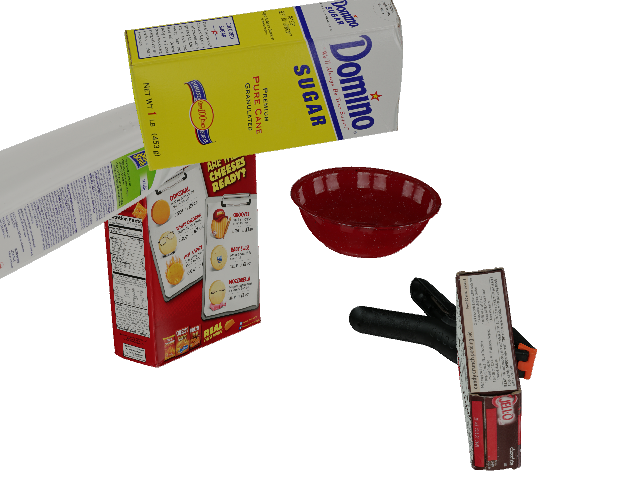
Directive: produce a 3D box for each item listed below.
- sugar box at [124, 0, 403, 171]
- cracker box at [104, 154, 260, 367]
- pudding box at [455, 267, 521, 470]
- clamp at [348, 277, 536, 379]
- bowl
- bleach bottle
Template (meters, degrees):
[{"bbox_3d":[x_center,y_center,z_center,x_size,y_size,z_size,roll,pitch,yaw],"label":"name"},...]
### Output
[{"bbox_3d":[-0.035,-0.104,0.709,0.176,0.048,0.093,-9,-42,-6],"label":"sugar box"},{"bbox_3d":[-0.138,0.000,1.077,0.072,0.214,0.163,9,18,35],"label":"cracker box"},{"bbox_3d":[0.118,0.089,0.747,0.039,0.113,0.090,-5,-45,4],"label":"pudding box"},{"bbox_3d":[0.125,0.080,0.998,0.172,0.039,0.120,20,32,23],"label":"clamp"},{"bbox_3d":[0.047,-0.025,1.150,0.162,0.055,0.162,3,26,-2],"label":"bowl"},{"bbox_3d":[-0.179,-0.051,0.840,0.250,0.068,0.103,-27,-27,-23],"label":"bleach bottle"}]
